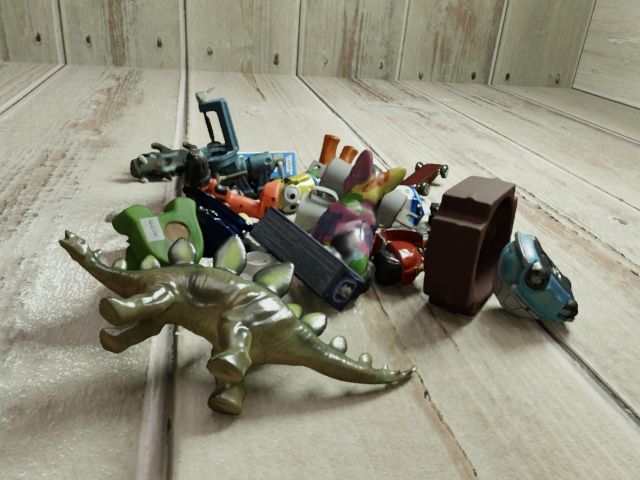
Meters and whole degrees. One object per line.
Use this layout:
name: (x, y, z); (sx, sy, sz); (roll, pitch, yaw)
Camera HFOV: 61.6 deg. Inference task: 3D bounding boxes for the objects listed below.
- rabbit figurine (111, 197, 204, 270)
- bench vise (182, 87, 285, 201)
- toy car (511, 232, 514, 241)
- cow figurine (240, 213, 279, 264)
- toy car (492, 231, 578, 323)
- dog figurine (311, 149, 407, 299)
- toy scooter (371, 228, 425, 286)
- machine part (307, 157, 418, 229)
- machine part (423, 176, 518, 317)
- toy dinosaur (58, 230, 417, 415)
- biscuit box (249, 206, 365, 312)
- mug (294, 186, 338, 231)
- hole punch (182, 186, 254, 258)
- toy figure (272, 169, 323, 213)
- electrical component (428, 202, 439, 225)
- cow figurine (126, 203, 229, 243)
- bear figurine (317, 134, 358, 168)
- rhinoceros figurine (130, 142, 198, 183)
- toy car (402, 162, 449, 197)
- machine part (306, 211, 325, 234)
rabbit figurine: (-0.239, 0.036, 0.814); (0.121, 0.170, 0.159); (-25, 80, -43)
bench vise: (-0.192, -0.192, 1.114); (0.224, 0.240, 0.129); (-9, 27, 8)
toy car: (0.345, 0.010, 1.038); (0.056, 0.073, 0.202); (-3, 26, -24)
cow figurine: (-0.126, 0.008, 0.968); (0.098, 0.068, 0.168); (-28, 38, -33)
toy car: (0.334, 0.072, 0.864); (0.161, 0.103, 0.109); (46, 31, -18)
dog figurine: (0.063, -0.033, 0.888); (0.108, 0.219, 0.192); (22, 21, -17)
toy scooter: (0.148, 0.025, 0.974); (0.135, 0.075, 0.184); (-3, 22, -17)
machine part: (0.087, -0.096, 1.084); (0.243, 0.079, 0.079); (30, 31, 9)
machine part: (0.246, 0.006, 0.881); (0.087, 0.201, 0.201); (19, 29, 30)
toy dinosaur: (-0.094, 0.101, 0.663); (0.471, 0.105, 0.198); (30, 43, -5)
biscuit box: (-0.024, 0.025, 0.815); (0.203, 0.063, 0.059); (39, 0, 42)
mug: (0.009, -0.054, 1.082); (0.107, 0.109, 0.081); (18, 29, -1)
hole punch: (-0.189, -0.024, 0.894); (0.116, 0.142, 0.092); (13, 66, 51)
toy figure: (-0.036, -0.115, 1.222); (0.180, 0.082, 0.089); (-25, 17, -34)
electrical component: (0.280, -0.054, 1.190); (0.075, 0.047, 0.119); (8, 27, 4)
cow figurine: (-0.269, -0.027, 0.990); (0.127, 0.085, 0.195); (13, 24, 19)
bear figurine: (0.086, -0.166, 1.298); (0.196, 0.132, 0.120); (22, 1, 44)
rhinoceros figurine: (-0.377, -0.188, 1.330); (0.190, 0.073, 0.112); (-14, 42, -37)
toy car: (0.265, -0.156, 1.392); (0.089, 0.053, 0.202); (8, 28, 31)
machine part: (-0.002, -0.003, 1.002); (0.139, 0.084, 0.039); (-25, 1, -37)
